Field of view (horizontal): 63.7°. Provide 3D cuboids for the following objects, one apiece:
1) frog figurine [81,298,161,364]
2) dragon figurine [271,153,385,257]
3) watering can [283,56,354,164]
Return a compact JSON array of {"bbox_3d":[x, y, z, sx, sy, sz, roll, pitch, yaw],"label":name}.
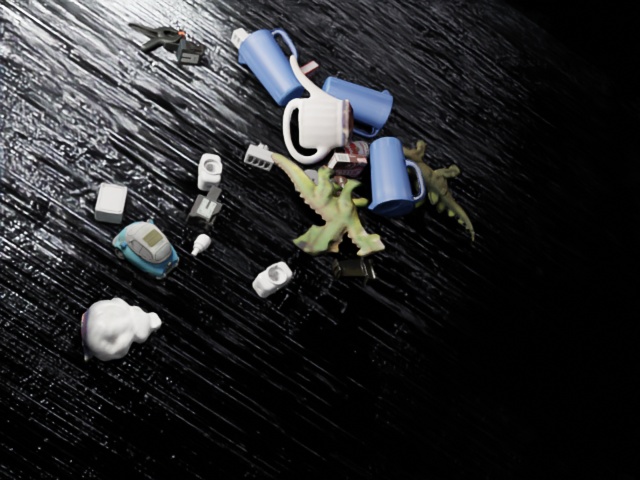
[{"bbox_3d":[-0.432,0.193,1.128,0.160,0.120,0.140,-5,43,-15],"label":"frog figurine"},{"bbox_3d":[0.005,-0.075,1.495,0.410,0.120,0.246,23,74,1],"label":"dragon figurine"},{"bbox_3d":[-0.004,-0.414,1.638,0.224,0.104,0.347,1,91,2],"label":"watering can"}]
